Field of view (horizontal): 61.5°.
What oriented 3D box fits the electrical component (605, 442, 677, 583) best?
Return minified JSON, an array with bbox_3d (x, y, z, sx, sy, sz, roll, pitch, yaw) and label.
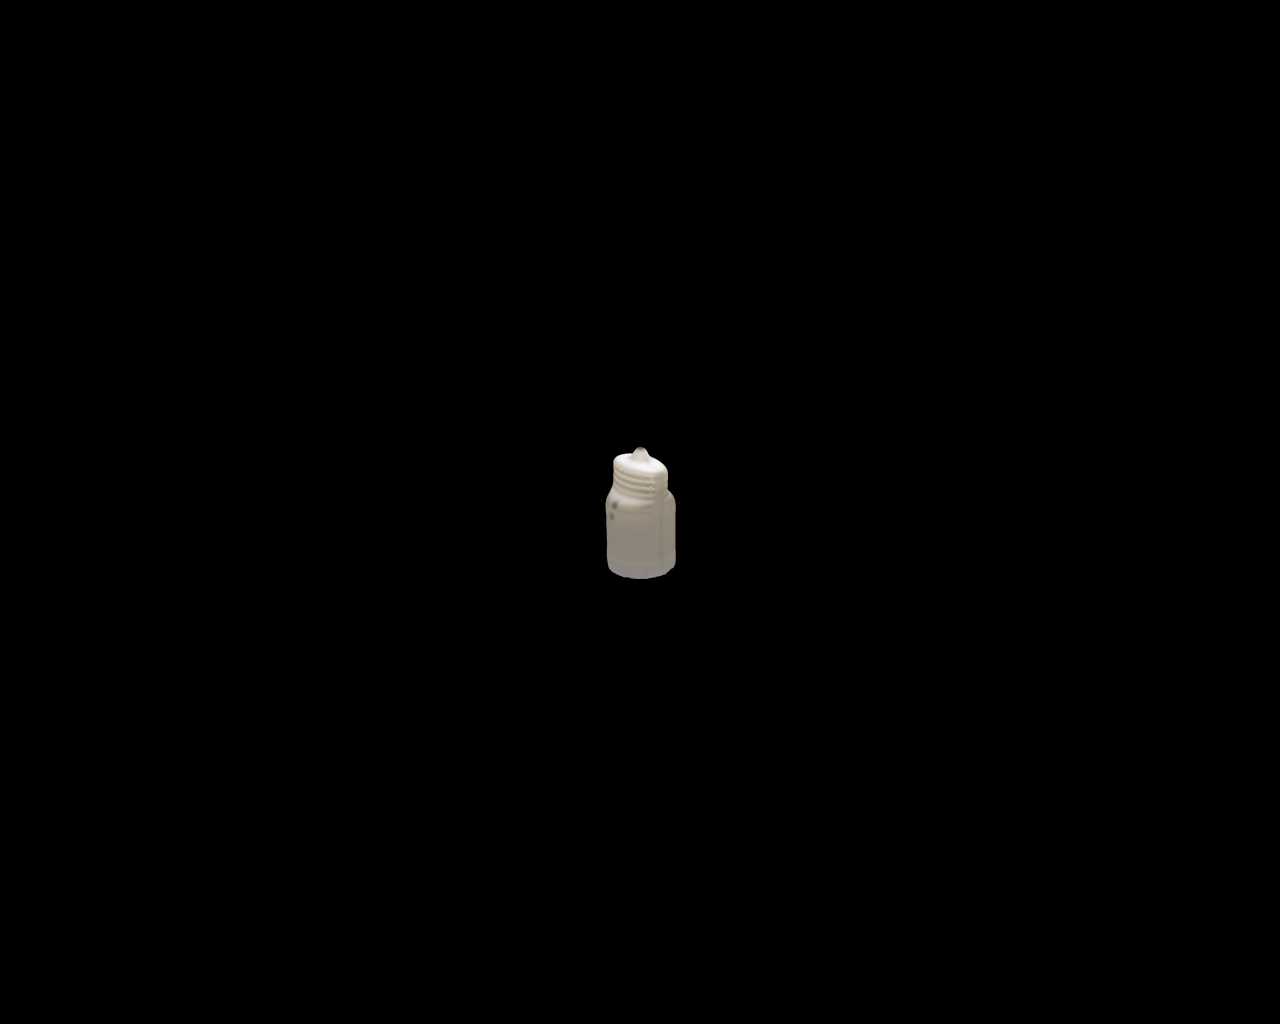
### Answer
[{"bbox_3d":[0.001,-0.003,0.650,0.043,0.080,0.043,0,22,0],"label":"electrical component"}]
